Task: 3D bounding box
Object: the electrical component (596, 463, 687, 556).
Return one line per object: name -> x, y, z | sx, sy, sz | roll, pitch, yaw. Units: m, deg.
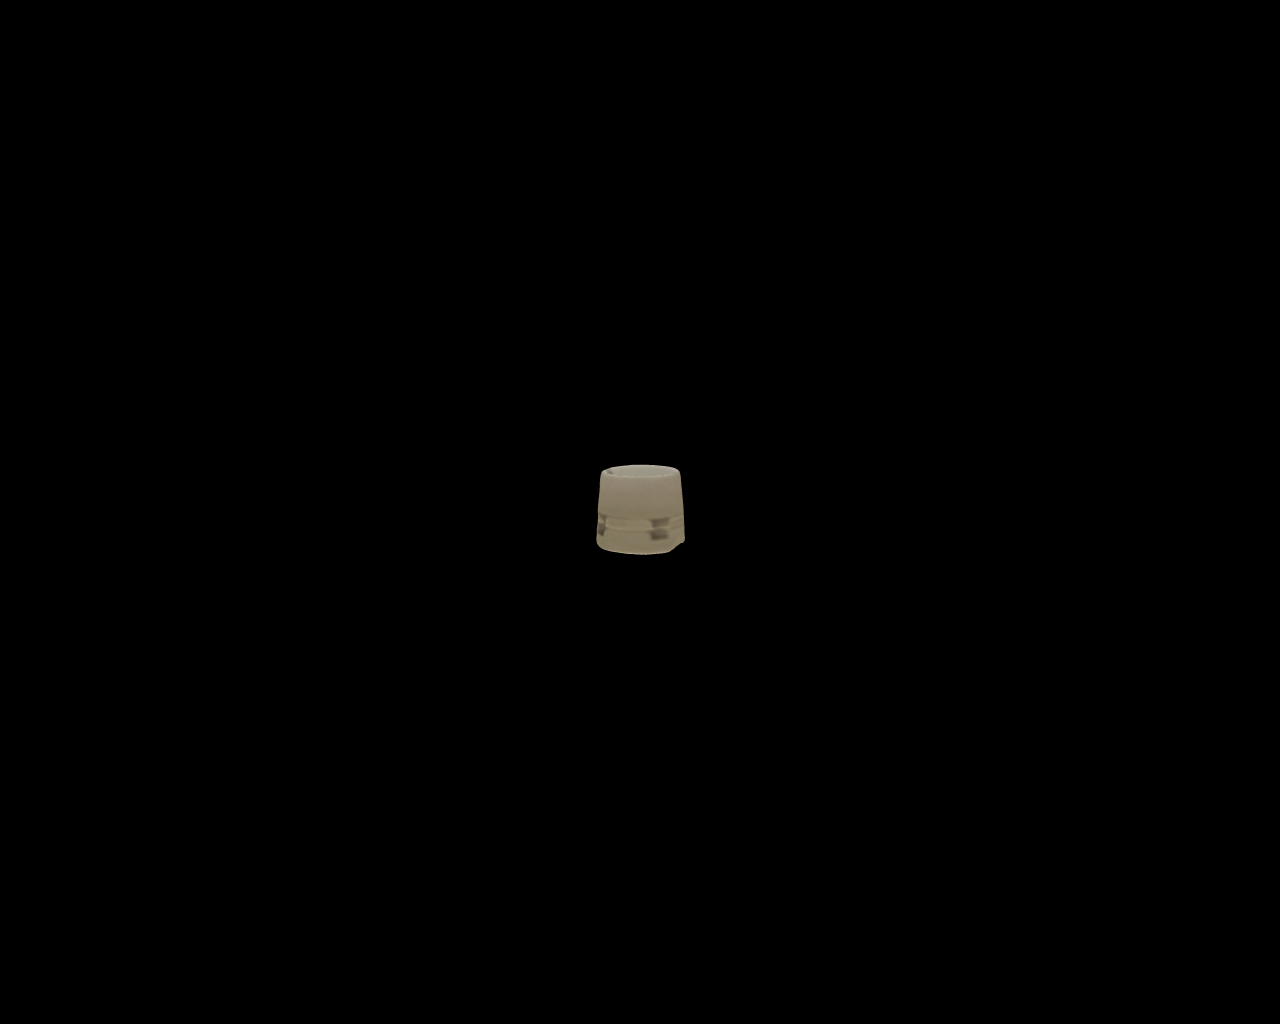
electrical component -> 0.001, -0.003, 0.650 | 0.055, 0.047, 0.055 | 0, 11, 0
